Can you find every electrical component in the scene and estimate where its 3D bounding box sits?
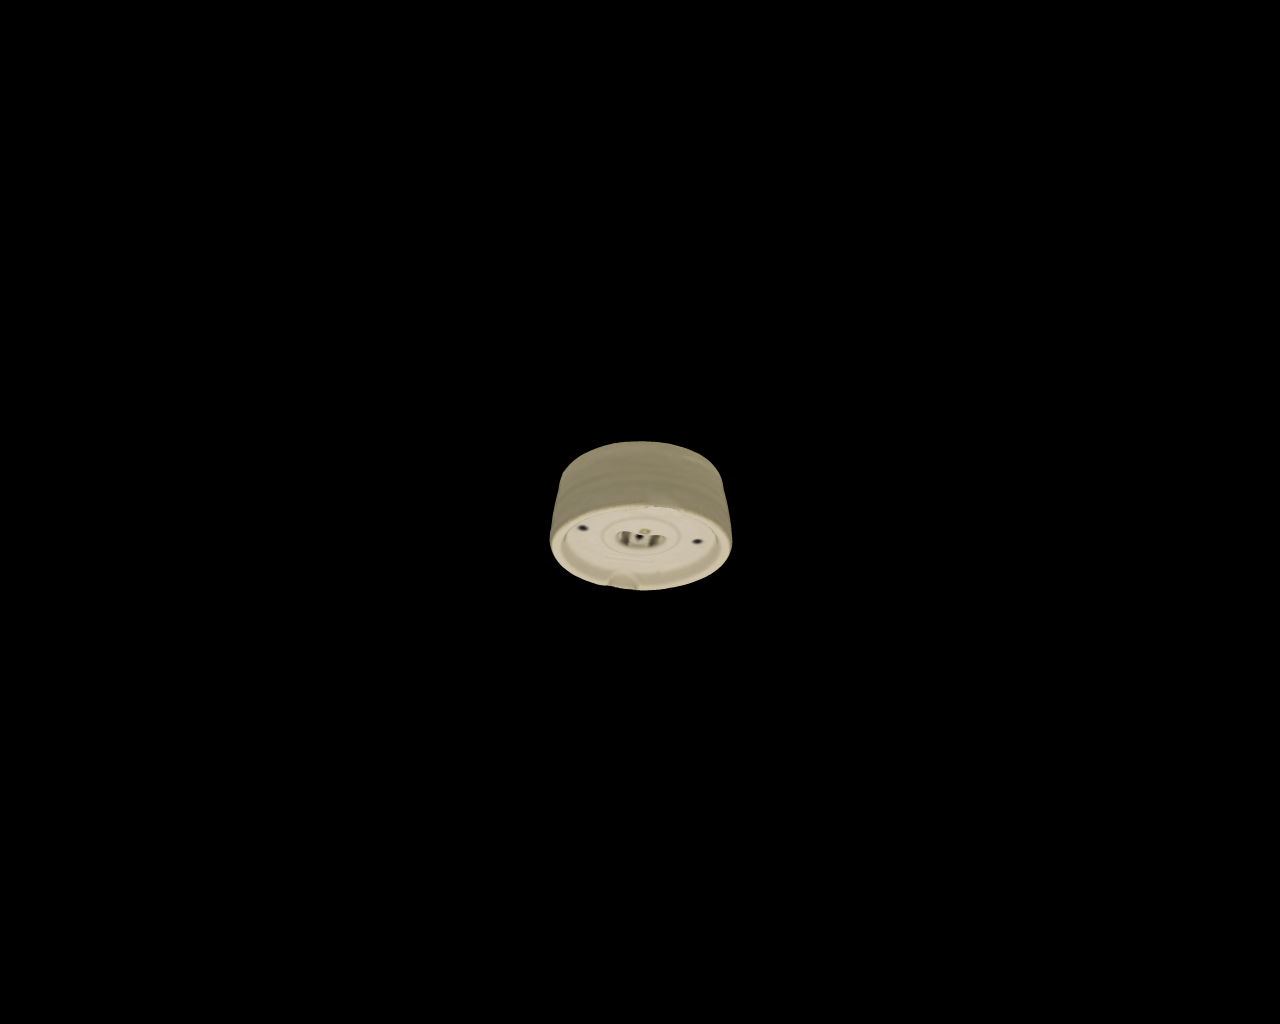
[{"bbox_3d":[0.001,-0.003,0.650,0.108,0.060,0.108,0,-30,0],"label":"electrical component"}]
